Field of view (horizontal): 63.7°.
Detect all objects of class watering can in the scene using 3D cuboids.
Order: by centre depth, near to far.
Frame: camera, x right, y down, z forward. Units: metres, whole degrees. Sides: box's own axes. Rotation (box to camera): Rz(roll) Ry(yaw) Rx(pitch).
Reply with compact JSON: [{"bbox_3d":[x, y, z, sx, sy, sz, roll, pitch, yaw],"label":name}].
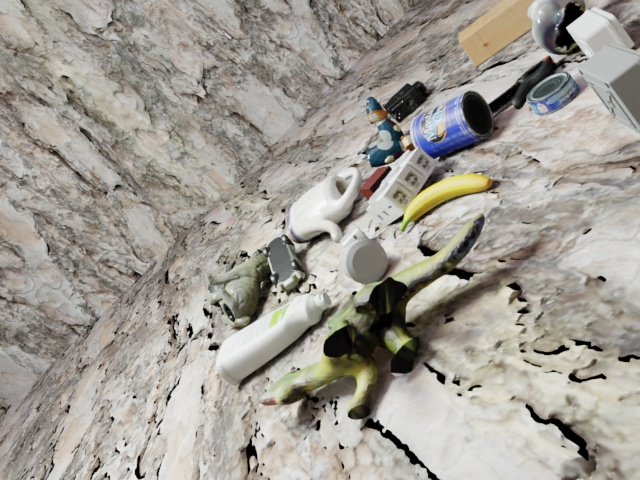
[{"bbox_3d":[0.004,-0.063,1.254,0.221,0.103,0.356,-33,21,30],"label":"watering can"}]

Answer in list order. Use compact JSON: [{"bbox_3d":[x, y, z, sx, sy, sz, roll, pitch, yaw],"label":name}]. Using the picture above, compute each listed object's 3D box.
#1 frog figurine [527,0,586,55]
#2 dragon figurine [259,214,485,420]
[{"bbox_3d":[0.491,-0.464,1.066,0.137,0.163,0.120,10,-47,-16],"label":"frog figurine"},{"bbox_3d":[0.069,0.112,0.779,0.412,0.121,0.243,-45,11,-7],"label":"dragon figurine"}]
